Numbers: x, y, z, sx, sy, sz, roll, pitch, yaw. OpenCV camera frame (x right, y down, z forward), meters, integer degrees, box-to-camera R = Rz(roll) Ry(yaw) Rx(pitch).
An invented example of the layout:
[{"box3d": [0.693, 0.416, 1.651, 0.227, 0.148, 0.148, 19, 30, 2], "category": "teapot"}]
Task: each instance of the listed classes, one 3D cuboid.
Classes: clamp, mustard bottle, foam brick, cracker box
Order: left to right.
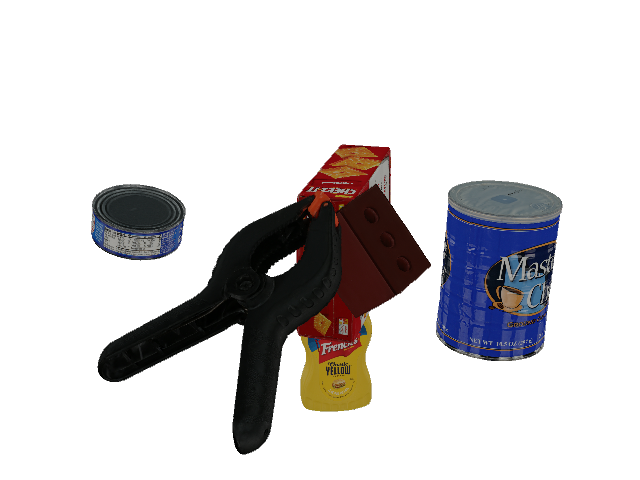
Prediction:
[{"box3d": [-0.035, 0.044, 0.621, 0.120, 0.171, 0.039, 33, -21, 30], "category": "clamp"}, {"box3d": [0.021, 0.132, 1.428, 0.096, 0.192, 0.058, -2, 19, -6], "category": "mustard bottle"}, {"box3d": [0.028, -0.004, 1.207, 0.072, 0.164, 0.213, 5, 20, 13], "category": "cracker box"}, {"box3d": [0.035, 0.009, 0.808, 0.051, 0.078, 0.052, -33, 2, 43], "category": "foam brick"}]

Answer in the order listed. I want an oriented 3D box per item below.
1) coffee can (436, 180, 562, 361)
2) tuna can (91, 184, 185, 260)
[{"box3d": [0.163, 0.026, 0.988, 0.103, 0.140, 0.103, 2, 21, -1], "category": "coffee can"}, {"box3d": [-0.169, -0.017, 0.991, 0.086, 0.034, 0.086, 8, 30, -5], "category": "tuna can"}]
